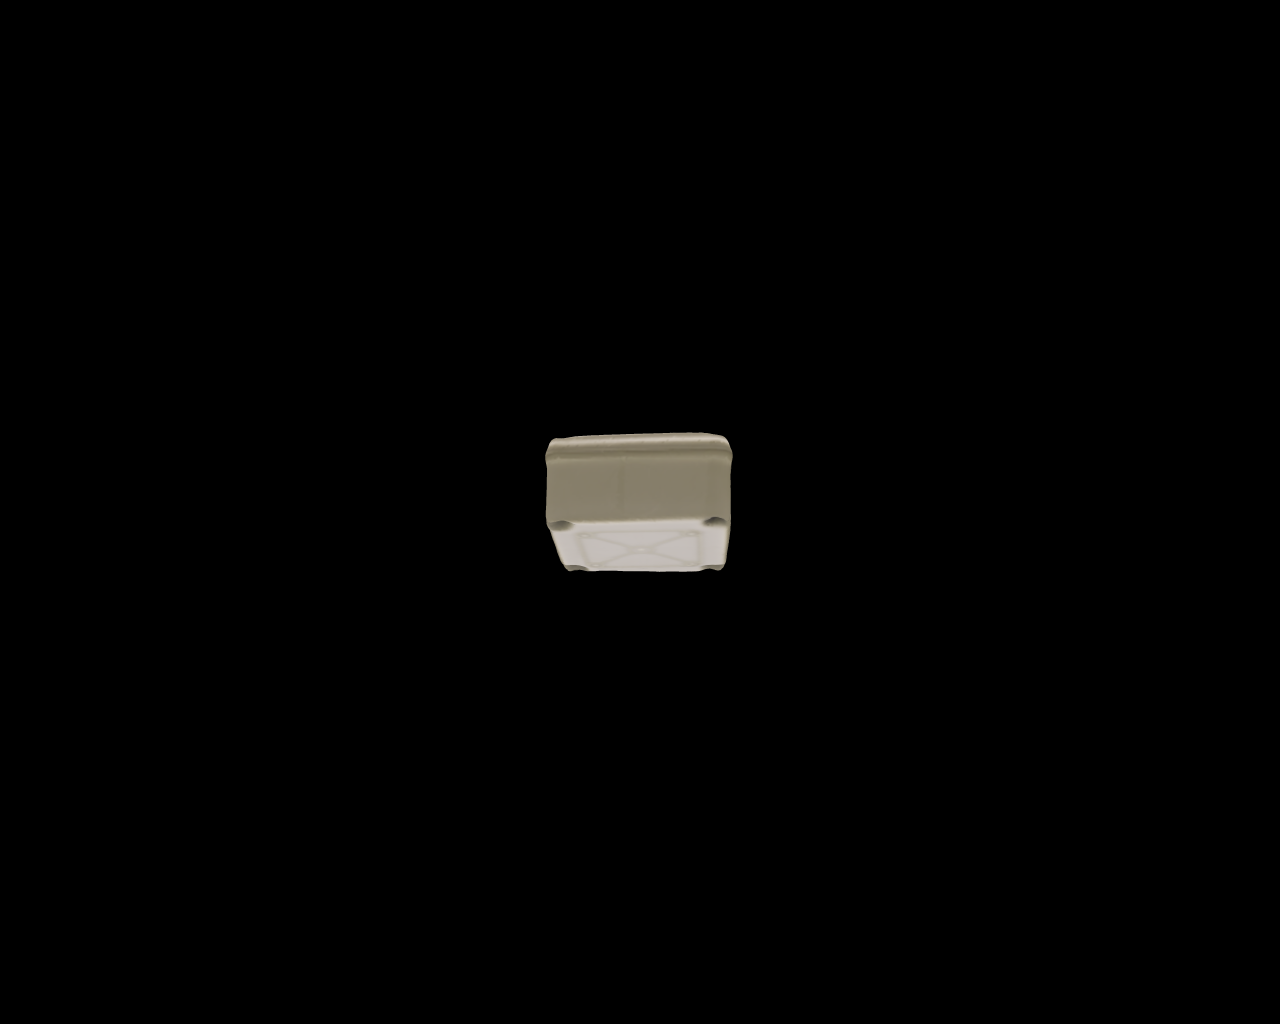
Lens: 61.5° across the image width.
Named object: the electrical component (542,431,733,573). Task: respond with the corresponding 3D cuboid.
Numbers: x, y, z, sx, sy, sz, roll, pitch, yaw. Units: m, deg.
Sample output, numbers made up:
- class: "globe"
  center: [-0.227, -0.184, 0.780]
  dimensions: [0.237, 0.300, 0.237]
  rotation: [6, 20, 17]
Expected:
- class: "electrical component"
  center: [0.001, -0.003, 0.650]
  dimensions: [0.109, 0.056, 0.108]
  rotation: [-1, -19, 2]
